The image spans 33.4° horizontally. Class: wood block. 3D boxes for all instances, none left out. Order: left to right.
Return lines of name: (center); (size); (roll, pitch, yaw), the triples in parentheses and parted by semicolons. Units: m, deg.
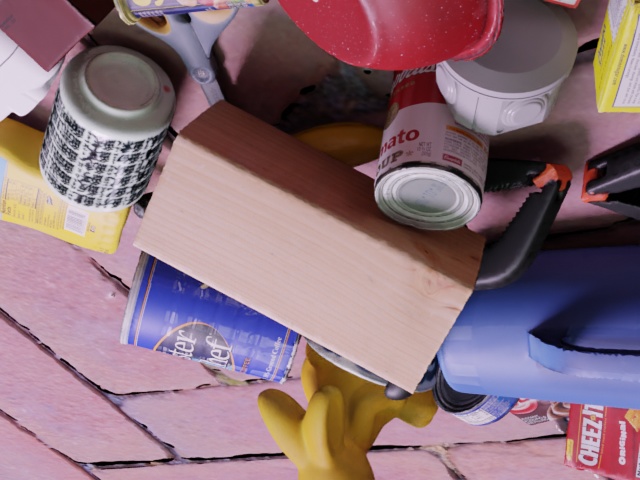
wood block: (-0.004, 0.000, 0.707); (0.206, 0.090, 0.091); (27, 115, 3)

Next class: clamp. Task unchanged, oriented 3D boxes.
clamp: (0.083, -0.003, 0.771); (0.210, 0.164, 0.036); (-42, 160, 29)
clamp: (0.261, -0.043, 0.701); (0.171, 0.039, 0.120); (4, 144, 12)

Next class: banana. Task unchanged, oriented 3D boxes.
banana: (-0.019, -0.043, 0.786); (0.198, 0.037, 0.069); (-23, 130, 40)

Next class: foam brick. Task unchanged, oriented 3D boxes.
foam brick: (-0.156, -0.148, 0.647); (0.053, 0.051, 0.078); (44, 147, -18)

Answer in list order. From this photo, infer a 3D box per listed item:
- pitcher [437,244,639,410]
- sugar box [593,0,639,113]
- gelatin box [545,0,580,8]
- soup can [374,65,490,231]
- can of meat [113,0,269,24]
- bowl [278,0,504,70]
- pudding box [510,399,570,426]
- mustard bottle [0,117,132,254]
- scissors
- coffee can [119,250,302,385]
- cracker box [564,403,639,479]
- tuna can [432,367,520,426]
pitcher: (0.210, 0.066, 0.787); (0.243, 0.145, 0.149); (-1, 147, 23)
sugar box: (0.248, -0.112, 0.587); (0.176, 0.048, 0.093); (0, 150, 3)
gelatin box: (0.112, -0.170, 0.574); (0.089, 0.030, 0.073); (14, 144, -3)
soup can: (0.073, -0.065, 0.671); (0.068, 0.102, 0.068); (8, 147, 5)
can of meat: (-0.076, -0.174, 0.588); (0.084, 0.057, 0.102); (-2, 130, 13)
bowl: (0.016, -0.142, 0.546); (0.162, 0.055, 0.162); (44, 165, 15)
pudding box: (0.203, 0.123, 0.955); (0.090, 0.039, 0.114); (33, 140, -27)
mustard bottle: (-0.239, -0.052, 0.822); (0.191, 0.058, 0.096); (18, 144, -8)
scissors: (-0.065, -0.123, 0.706); (0.096, 0.016, 0.201); (-10, 140, 29)
coffee can: (-0.085, 0.053, 0.887); (0.140, 0.102, 0.103); (15, 145, -5)
cracker box: (0.326, 0.167, 0.834); (0.214, 0.072, 0.163); (9, -177, 43)
tuna can: (0.139, 0.117, 0.925); (0.033, 0.086, 0.086); (32, 141, -29)
